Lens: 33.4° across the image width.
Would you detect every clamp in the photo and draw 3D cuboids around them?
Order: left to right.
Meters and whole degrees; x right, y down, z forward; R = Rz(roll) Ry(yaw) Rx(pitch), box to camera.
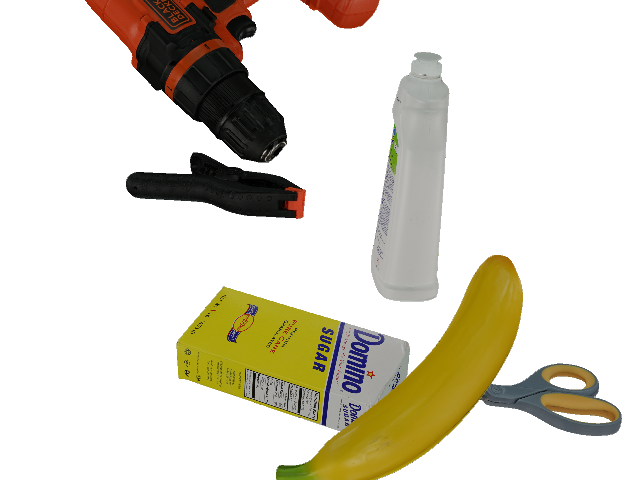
[{"bbox_3d":[-0.098,-0.050,1.024,0.172,0.039,0.120,15,28,35],"label":"clamp"}]

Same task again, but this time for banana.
[{"bbox_3d":[0.062,0.072,0.588,0.197,0.037,0.070,-40,40,-26],"label":"banana"}]

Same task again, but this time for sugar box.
[{"bbox_3d":[-0.022,0.099,0.890,0.176,0.048,0.093,13,34,17],"label":"sugar box"}]

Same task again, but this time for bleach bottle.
[{"bbox_3d":[0.099,-0.068,1.114,0.068,0.251,0.102,1,26,-8],"label":"bleach bottle"}]

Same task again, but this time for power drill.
[{"bbox_3d":[-0.044,-0.154,0.747,0.187,0.184,0.057,-35,-13,-35],"label":"power drill"}]

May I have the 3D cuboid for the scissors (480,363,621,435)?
[{"bbox_3d":[0.162,0.126,0.935,0.202,0.016,0.096,13,29,9],"label":"scissors"}]
